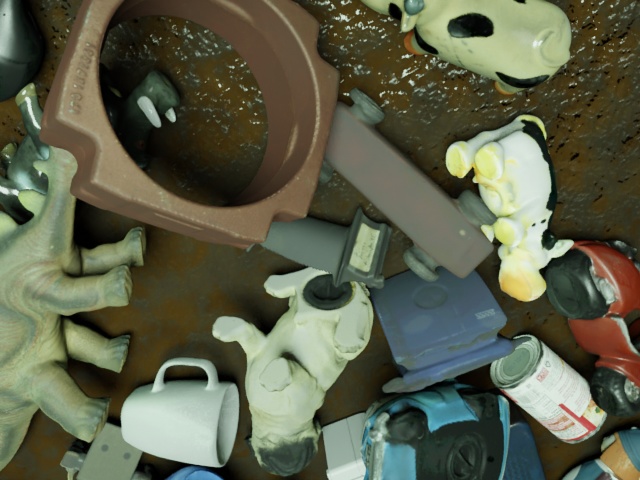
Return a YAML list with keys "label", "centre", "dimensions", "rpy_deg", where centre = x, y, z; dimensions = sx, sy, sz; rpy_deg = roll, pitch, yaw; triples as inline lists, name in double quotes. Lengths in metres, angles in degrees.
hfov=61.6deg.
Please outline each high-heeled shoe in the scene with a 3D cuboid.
- label: "high-heeled shoe"
  centre: [-0.327, -0.237, 0.449]
  dimensions: [0.249, 0.086, 0.145]
  rpy_deg: [43, 129, 5]

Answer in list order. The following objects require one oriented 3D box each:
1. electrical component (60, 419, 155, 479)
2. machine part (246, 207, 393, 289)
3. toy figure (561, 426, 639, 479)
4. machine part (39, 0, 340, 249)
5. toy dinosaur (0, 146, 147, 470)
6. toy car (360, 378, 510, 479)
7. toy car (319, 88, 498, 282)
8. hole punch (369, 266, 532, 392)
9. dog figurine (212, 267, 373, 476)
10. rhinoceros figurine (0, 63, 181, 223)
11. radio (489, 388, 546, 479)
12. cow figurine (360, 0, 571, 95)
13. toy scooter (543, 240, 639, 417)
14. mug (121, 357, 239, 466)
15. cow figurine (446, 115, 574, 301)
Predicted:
- label: "electrical component"
  centre: [-0.225, 0.234, 0.574]
  dimensions: [0.102, 0.045, 0.078]
  rpy_deg: [18, 74, -10]
- label: "machine part"
  centre: [-0.001, -0.002, 0.516]
  dimensions: [0.139, 0.039, 0.084]
  rpy_deg: [14, 60, 1]
- label: "toy figure"
  centre: [0.323, 0.264, 0.602]
  dimensions: [0.058, 0.064, 0.154]
  rpy_deg: [35, 101, 4]
- label: "machine part"
  centre: [-0.094, -0.106, 0.420]
  dimensions: [0.201, 0.087, 0.201]
  rpy_deg: [20, 78, -33]
- label: "toy dinosaur"
  centre: [-0.284, 0.102, 0.498]
  dimensions: [0.198, 0.105, 0.470]
  rpy_deg: [17, 113, -10]
- label: "toy car"
  centre: [0.093, 0.186, 0.497]
  dimensions: [0.161, 0.103, 0.109]
  rpy_deg: [3, 90, -30]
- label: "toy car"
  centre: [0.070, -0.049, 0.492]
  dimensions: [0.202, 0.053, 0.089]
  rpy_deg: [42, 106, 7]
- label: "hole punch"
  centre: [0.113, 0.077, 0.520]
  dimensions: [0.142, 0.116, 0.092]
  rpy_deg: [-17, 96, 1]
- label: "dog figurine"
  centre: [-0.009, 0.136, 0.548]
  dimensions: [0.172, 0.121, 0.190]
  rpy_deg: [-25, 134, -18]
- label: "rhinoceros figurine"
  centre: [-0.211, -0.087, 0.476]
  dimensions: [0.190, 0.073, 0.112]
  rpy_deg: [-39, 102, 7]
- label: "radio"
  centre: [0.185, 0.294, 0.598]
  dimensions: [0.131, 0.073, 0.229]
  rpy_deg: [-19, 103, 2]
- label: "cow figurine"
  centre: [0.117, -0.186, 0.444]
  dimensions: [0.195, 0.127, 0.085]
  rpy_deg: [21, 99, -11]
- label: "toy scooter"
  centre: [0.311, 0.073, 0.546]
  dimensions: [0.135, 0.075, 0.183]
  rpy_deg: [-23, 93, -20]
- label: "mug"
  centre: [-0.144, 0.171, 0.543]
  dimensions: [0.107, 0.081, 0.109]
  rpy_deg: [1, 109, 6]
- label: "cow figurine"
  centre: [0.194, -0.029, 0.518]
  dimensions: [0.098, 0.068, 0.167]
  rpy_deg: [-28, 107, -22]
